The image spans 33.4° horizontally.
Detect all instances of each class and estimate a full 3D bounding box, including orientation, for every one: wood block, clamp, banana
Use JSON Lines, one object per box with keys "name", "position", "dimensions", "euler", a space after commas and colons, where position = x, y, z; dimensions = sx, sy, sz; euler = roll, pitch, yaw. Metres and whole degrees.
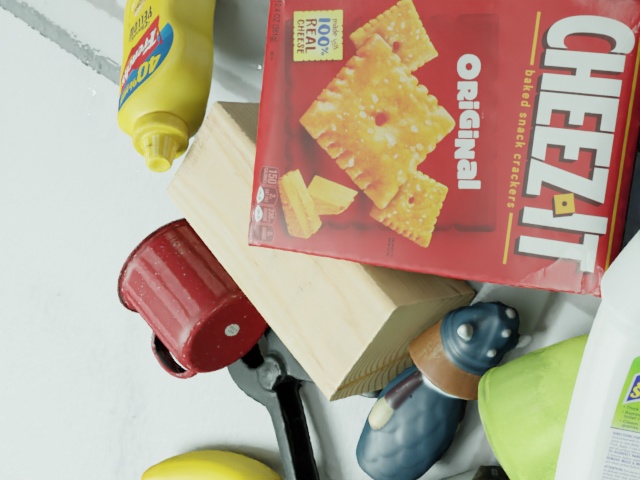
{"name": "wood block", "position": [-0.005, 0.001, 0.744], "dimensions": [0.206, 0.090, 0.090], "euler": [49, 122, 28]}
{"name": "clamp", "position": [-0.028, 0.111, 0.803], "dimensions": [0.172, 0.039, 0.120], "euler": [39, 108, 39]}
{"name": "banana", "position": [-0.074, 0.195, 0.831], "dimensions": [0.198, 0.069, 0.037], "euler": [12, 126, 56]}

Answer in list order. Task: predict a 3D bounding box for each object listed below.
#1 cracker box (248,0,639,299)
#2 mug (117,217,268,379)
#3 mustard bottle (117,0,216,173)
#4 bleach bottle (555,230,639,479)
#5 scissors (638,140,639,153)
{"name": "cracker box", "position": [0.072, -0.063, 0.611], "dimensions": [0.214, 0.072, 0.164], "euler": [8, 97, 15]}
{"name": "mug", "position": [-0.094, 0.053, 0.789], "dimensions": [0.082, 0.093, 0.117], "euler": [45, 121, 32]}
{"name": "mustard bottle", "position": [-0.117, -0.129, 0.805], "dimensions": [0.096, 0.058, 0.191], "euler": [-37, 42, 37]}
{"name": "bleach bottle", "position": [0.173, 0.083, 0.510], "dimensions": [0.102, 0.068, 0.251], "euler": [5, 124, 3]}
{"name": "scissors", "position": [0.159, -0.082, 0.644], "dimensions": [0.096, 0.016, 0.202], "euler": [-26, 76, 40]}
